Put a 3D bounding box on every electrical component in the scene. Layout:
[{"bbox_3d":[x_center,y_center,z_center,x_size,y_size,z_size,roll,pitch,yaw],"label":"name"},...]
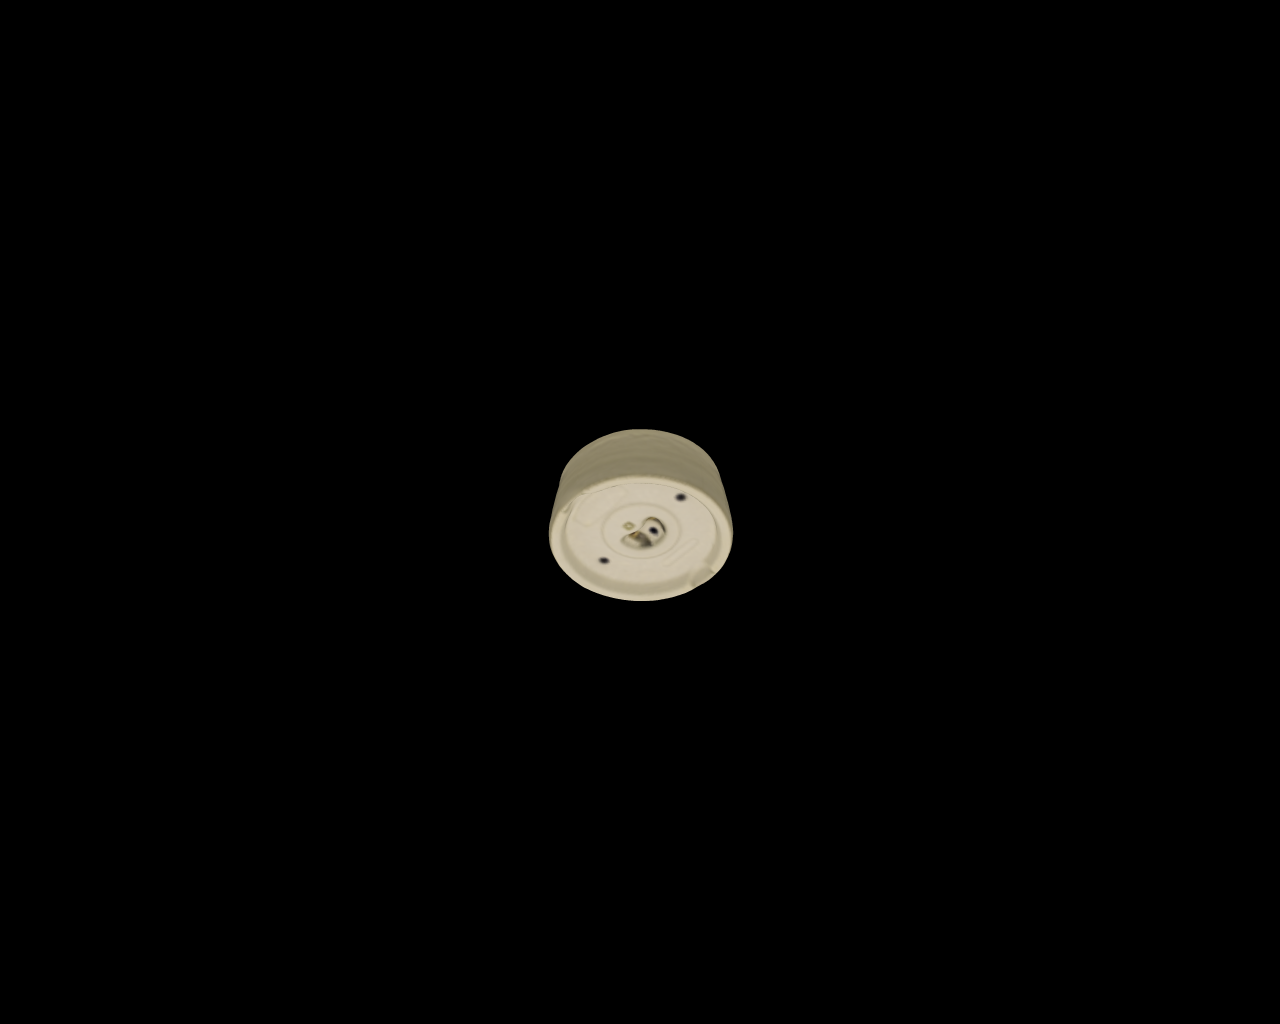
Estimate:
[{"bbox_3d":[0.001,-0.003,0.650,0.108,0.108,0.060,0,44,0],"label":"electrical component"}]
